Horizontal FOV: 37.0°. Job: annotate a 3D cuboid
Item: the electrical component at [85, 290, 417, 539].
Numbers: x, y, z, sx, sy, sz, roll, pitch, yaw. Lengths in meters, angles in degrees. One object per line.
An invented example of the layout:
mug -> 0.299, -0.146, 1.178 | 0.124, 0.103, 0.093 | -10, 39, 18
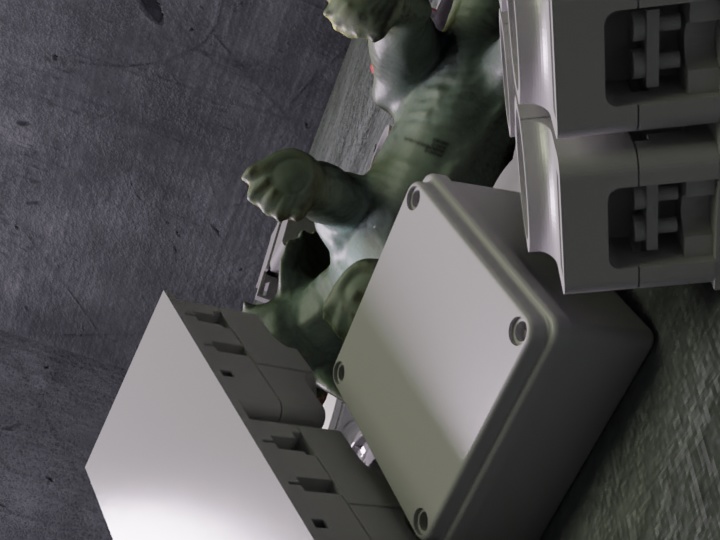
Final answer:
electrical component -> -0.051, 0.105, 0.471 | 0.186, 0.060, 0.105 | 48, 117, 49

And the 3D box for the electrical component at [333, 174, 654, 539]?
electrical component -> 0.046, 0.035, 0.428 | 0.108, 0.056, 0.108 | 57, 133, 49

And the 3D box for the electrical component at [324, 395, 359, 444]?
electrical component -> -0.009, 0.115, 0.774 | 0.080, 0.051, 0.080 | -161, 90, -82

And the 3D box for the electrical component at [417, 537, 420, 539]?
electrical component -> 0.005, 0.140, 0.482 | 0.138, 0.074, 0.052 | -69, -13, 18

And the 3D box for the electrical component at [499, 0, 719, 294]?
electrical component -> 0.085, -0.084, 0.395 | 0.186, 0.060, 0.105 | -84, -13, -59

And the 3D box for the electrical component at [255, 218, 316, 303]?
electrical component -> 0.000, 0.000, 0.723 | 0.063, 0.121, 0.078 | 125, 162, -56

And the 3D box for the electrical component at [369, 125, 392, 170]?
electrical component -> 0.049, -0.077, 0.784 | 0.150, 0.062, 0.089 | 174, 115, -82

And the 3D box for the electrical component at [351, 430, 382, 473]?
electrical component -> 0.021, 0.111, 0.551 | 0.057, 0.058, 0.078 | -85, 15, -49

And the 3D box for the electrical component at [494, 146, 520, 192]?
electrical component -> 0.087, -0.041, 0.496 | 0.077, 0.043, 0.079 | 124, 163, -63
